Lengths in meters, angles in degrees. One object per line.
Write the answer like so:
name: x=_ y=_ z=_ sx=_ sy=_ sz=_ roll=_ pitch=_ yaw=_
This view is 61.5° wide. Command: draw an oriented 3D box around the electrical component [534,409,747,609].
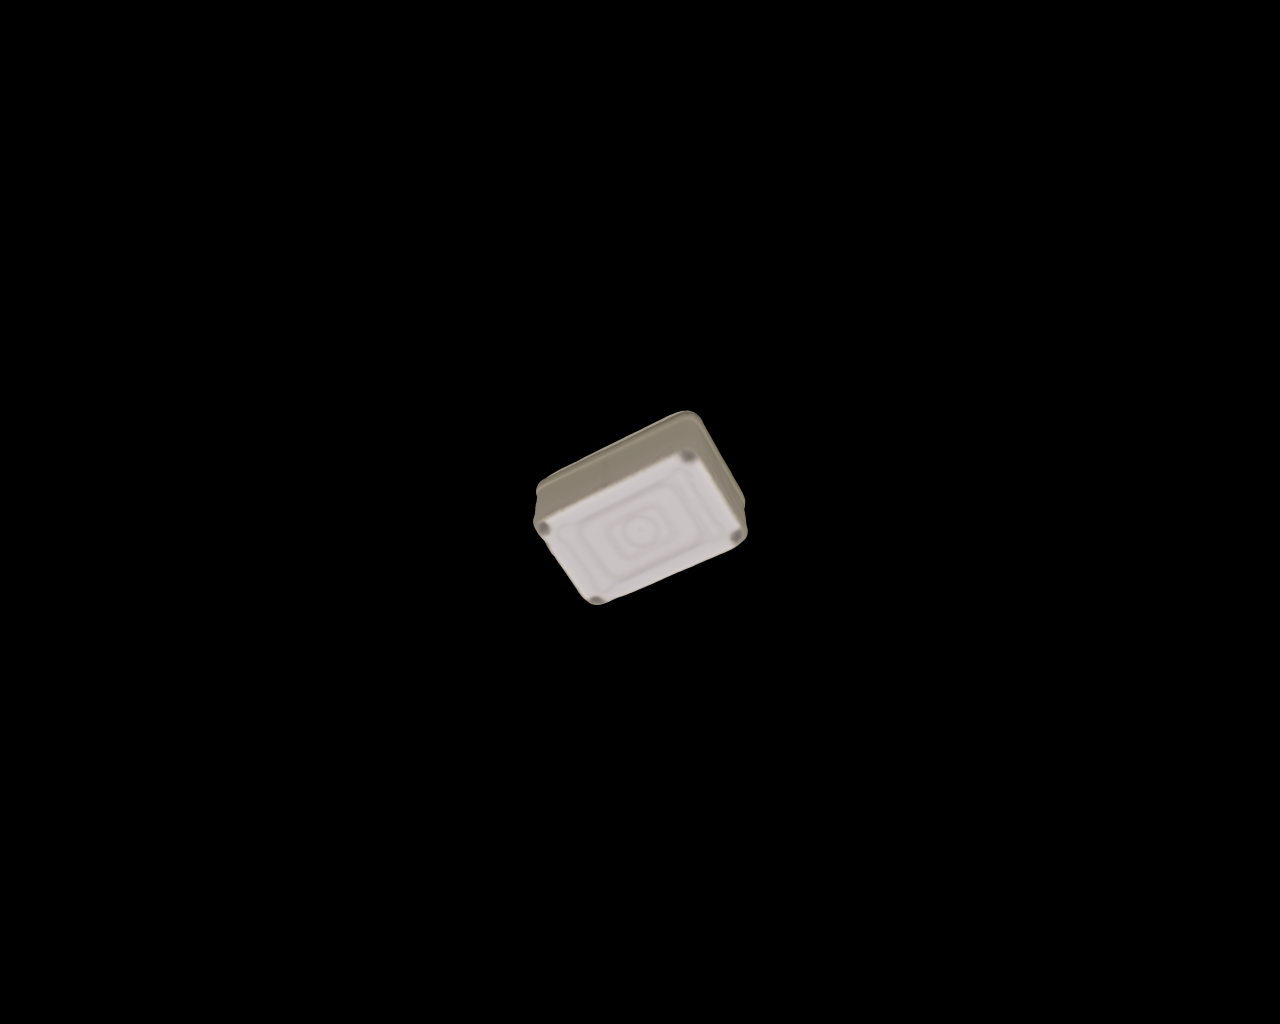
electrical component: x=0.001 y=-0.003 z=0.650 sx=0.113 sy=0.078 sz=0.057 roll=-25 pitch=27 yaw=14
